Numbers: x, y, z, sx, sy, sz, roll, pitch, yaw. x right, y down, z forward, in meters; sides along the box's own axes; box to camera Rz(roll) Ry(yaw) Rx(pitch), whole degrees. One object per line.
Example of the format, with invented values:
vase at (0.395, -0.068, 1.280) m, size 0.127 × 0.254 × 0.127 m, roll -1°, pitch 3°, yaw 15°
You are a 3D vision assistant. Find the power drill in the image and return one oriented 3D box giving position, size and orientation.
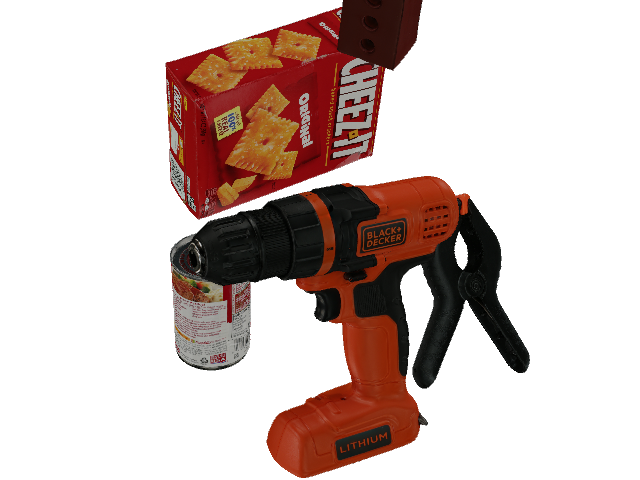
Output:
power drill at (0.004, 0.056, 0.686) m, size 0.184 × 0.188 × 0.057 m, roll -11°, pitch 27°, yaw -26°

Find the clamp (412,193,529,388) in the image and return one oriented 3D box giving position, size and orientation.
clamp at (0.120, 0.048, 0.939) m, size 0.120 × 0.171 × 0.039 m, roll -14°, pitch 0°, yaw -34°

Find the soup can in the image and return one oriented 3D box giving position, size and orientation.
soup can at (-0.094, 0.053, 0.921) m, size 0.068 × 0.102 × 0.068 m, roll 2°, pitch 35°, yaw -1°

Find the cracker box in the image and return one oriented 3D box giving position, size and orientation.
cracker box at (-0.043, -0.126, 1.059) m, size 0.213 × 0.072 × 0.164 m, roll -21°, pitch -36°, yaw -22°

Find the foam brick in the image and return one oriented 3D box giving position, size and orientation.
foam brick at (0.049, -0.186, 0.851) m, size 0.053 × 0.078 × 0.051 m, roll 22°, pitch 49°, yaw 15°
